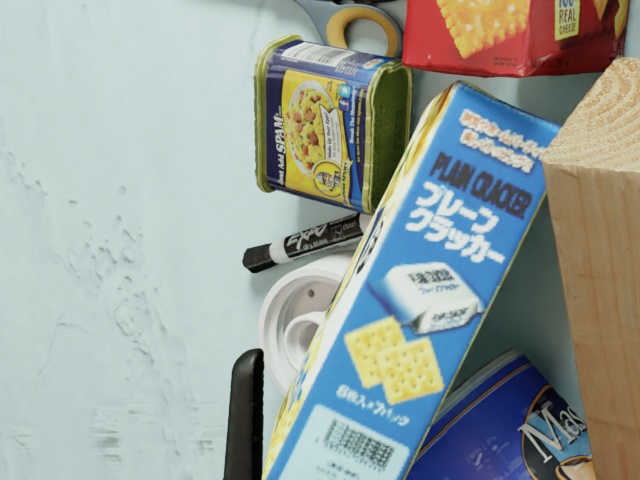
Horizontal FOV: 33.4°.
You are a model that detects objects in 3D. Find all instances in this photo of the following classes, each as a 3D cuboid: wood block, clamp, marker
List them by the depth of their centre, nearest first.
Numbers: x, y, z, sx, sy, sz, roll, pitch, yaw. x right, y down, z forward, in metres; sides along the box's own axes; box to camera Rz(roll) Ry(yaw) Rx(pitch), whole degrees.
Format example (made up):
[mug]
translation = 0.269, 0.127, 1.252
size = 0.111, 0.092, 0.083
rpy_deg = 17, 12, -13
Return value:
[wood block]
translation = 0.175, 0.028, 0.502
size = 0.091, 0.090, 0.206
rpy_deg = 11, 134, 35
[clamp]
translation = -0.032, 0.192, 0.700
size = 0.164, 0.036, 0.210
rpy_deg = 36, 112, 5
[marker]
translation = -0.005, 0.001, 0.720
size = 0.121, 0.020, 0.020
rpy_deg = -18, 87, 35

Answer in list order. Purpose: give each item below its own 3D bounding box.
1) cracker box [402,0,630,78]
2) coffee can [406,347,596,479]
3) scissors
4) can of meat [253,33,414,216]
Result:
[cracker box]
translation = 0.113, -0.189, 0.525
size = 0.072, 0.163, 0.214
rpy_deg = 12, 104, 29
[coffee can]
translation = 0.122, 0.146, 0.606
size = 0.140, 0.102, 0.103
rpy_deg = 49, 120, 18
[scissors]
translation = -0.018, -0.152, 0.707
size = 0.202, 0.016, 0.096
rpy_deg = -2, 97, 34
[can of meat]
translation = 0.009, -0.071, 0.669
size = 0.084, 0.057, 0.102
rpy_deg = 16, 121, 28
